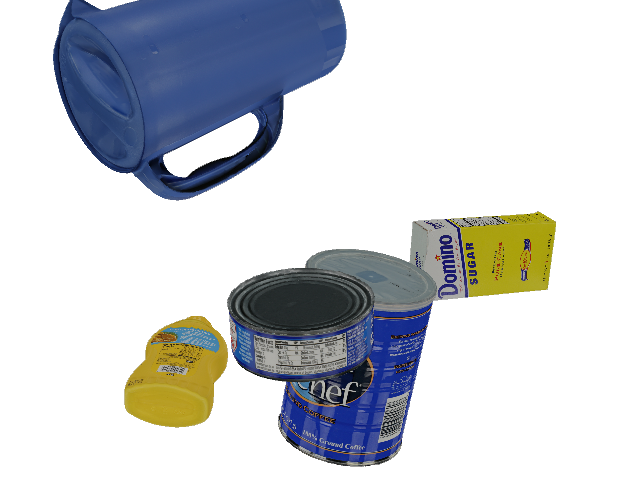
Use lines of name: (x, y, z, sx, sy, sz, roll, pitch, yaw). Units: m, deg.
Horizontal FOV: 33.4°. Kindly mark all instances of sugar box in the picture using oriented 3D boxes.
sugar box: (0.195, 0.019, 1.291, 0.176, 0.093, 0.048, -6, 21, -22)

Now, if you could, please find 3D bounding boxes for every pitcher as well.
pitcher: (-0.092, -0.150, 0.925, 0.242, 0.149, 0.145, -27, 45, -33)

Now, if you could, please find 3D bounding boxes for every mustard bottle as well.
mustard bottle: (-0.159, 0.141, 1.245, 0.096, 0.058, 0.191, 5, 25, 4)

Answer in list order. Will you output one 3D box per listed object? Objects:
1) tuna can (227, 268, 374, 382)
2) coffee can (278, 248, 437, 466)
tuna can: (-0.011, 0.048, 0.624, 0.086, 0.034, 0.086, -2, 23, 1)
coffee can: (0.028, 0.090, 0.840, 0.102, 0.140, 0.103, 9, 20, -4)
